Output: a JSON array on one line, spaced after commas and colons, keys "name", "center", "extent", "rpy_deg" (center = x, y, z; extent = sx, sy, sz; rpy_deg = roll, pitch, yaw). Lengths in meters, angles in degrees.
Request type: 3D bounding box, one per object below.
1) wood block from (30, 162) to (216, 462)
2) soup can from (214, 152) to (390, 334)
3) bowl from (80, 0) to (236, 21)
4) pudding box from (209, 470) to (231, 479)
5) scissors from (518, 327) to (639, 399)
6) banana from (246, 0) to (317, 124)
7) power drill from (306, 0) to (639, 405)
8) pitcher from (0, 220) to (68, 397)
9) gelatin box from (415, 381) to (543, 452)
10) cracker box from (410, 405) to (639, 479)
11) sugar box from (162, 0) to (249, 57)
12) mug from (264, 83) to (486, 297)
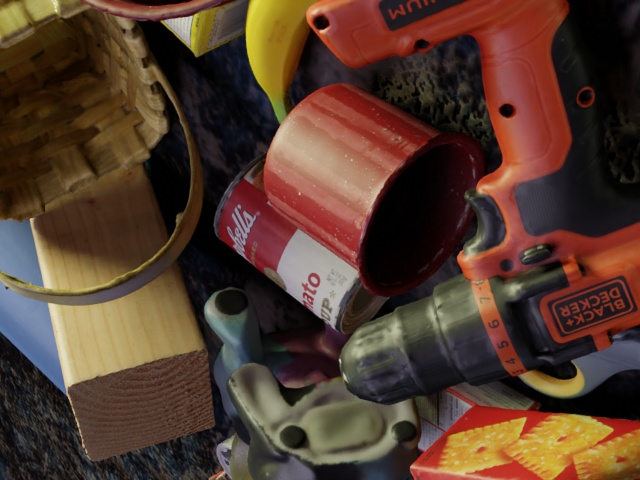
[{"name": "wood block", "center": [-0.144, 0.036, 0.748], "extent": [0.091, 0.090, 0.206], "rpy_deg": [90, 161, -47]}, {"name": "soup can", "center": [-0.004, 0.001, 0.641], "extent": [0.102, 0.068, 0.068], "rpy_deg": [37, 145, 21]}, {"name": "bowl", "center": [-0.054, -0.170, 0.499], "extent": [0.162, 0.162, 0.055], "rpy_deg": [36, -176, 24]}, {"name": "pudding box", "center": [-0.060, 0.263, 0.994], "extent": [0.113, 0.039, 0.090], "rpy_deg": [50, 147, 3]}, {"name": "scissors", "center": [0.164, 0.069, 0.541], "extent": [0.202, 0.016, 0.096], "rpy_deg": [28, 142, 34]}, {"name": "banana", "center": [0.005, -0.126, 0.537], "extent": [0.069, 0.037, 0.198], "rpy_deg": [42, 149, -5]}, {"name": "power drill", "center": [0.066, -0.029, 0.459], "extent": [0.184, 0.057, 0.187], "rpy_deg": [-22, 106, 13]}, {"name": "pitcher", "center": [-0.216, 0.032, 0.901], "extent": [0.243, 0.145, 0.149], "rpy_deg": [46, 160, 3]}, {"name": "gelatin box", "center": [0.094, 0.113, 0.661], "extent": [0.089, 0.030, 0.073], "rpy_deg": [27, 139, 36]}, {"name": "cracker box", "center": [0.164, 0.174, 0.534], "extent": [0.214, 0.072, 0.164], "rpy_deg": [-4, 116, 53]}, {"name": "sugar box", "center": [-0.106, -0.195, 0.600], "extent": [0.176, 0.048, 0.093], "rpy_deg": [47, 148, 15]}, {"name": "mug", "center": [0.031, -0.026, 0.564], "extent": [0.082, 0.093, 0.117], "rpy_deg": [35, -179, 34]}]
